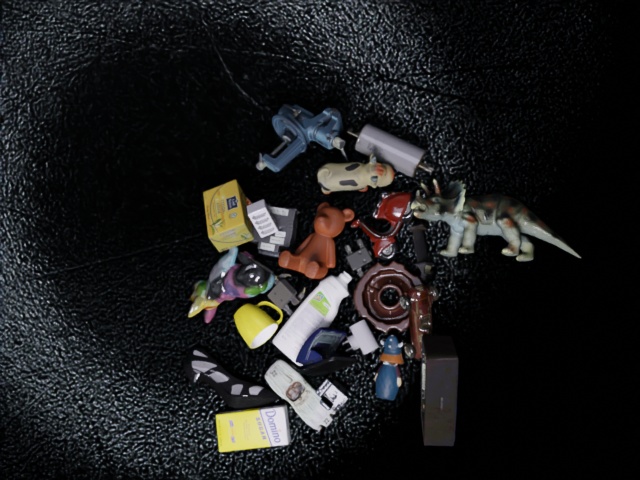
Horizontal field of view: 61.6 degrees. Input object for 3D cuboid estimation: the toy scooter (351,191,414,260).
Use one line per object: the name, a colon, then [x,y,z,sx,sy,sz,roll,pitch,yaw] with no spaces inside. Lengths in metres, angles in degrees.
toy scooter: [0.158,-0.050,1.355,0.135,0.075,0.183,26,91,10]

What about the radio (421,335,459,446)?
radio: [0.268,0.337,1.223,0.073,0.131,0.229,1,108,5]

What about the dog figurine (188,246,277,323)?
dog figurine: [-0.235,0.128,1.364,0.192,0.108,0.219,37,92,33]

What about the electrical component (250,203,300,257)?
electrical component: [-0.120,-0.024,1.399,0.115,0.058,0.134,11,84,12]

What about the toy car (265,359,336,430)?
toy car: [-0.049,0.382,1.334,0.202,0.056,0.073,42,90,12]

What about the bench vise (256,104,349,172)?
bench vise: [-0.058,-0.250,1.378,0.224,0.128,0.240,39,71,19]

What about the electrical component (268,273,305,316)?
electrical component: [-0.087,0.134,1.382,0.102,0.045,0.078,40,117,14]

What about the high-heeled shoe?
high-heeled shoe: [-0.225,0.345,1.373,0.249,0.086,0.145,5,51,-9]

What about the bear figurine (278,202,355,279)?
bear figurine: [-0.001,-0.004,1.345,0.120,0.132,0.195,23,92,27]

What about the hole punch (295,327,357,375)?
hole punch: [0.010,0.271,1.296,0.116,0.142,0.092,-32,62,27]

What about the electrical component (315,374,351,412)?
electrical component: [0.029,0.370,1.293,0.075,0.119,0.048,40,90,13]

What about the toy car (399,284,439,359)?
toy car: [0.242,0.198,1.274,0.089,0.053,0.201,-16,114,-20]

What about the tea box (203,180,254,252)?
tea box: [-0.232,-0.063,1.354,0.098,0.068,0.170,-22,47,3]

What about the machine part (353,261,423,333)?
machine part: [0.174,0.141,1.336,0.179,0.056,0.179,-1,82,9]

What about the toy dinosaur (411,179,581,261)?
toy dinosaur: [0.415,-0.051,1.302,0.405,0.131,0.192,3,83,2]

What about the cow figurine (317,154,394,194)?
cow figurine: [0.089,-0.164,1.353,0.195,0.127,0.085,-1,85,10]

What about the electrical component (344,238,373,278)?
electrical component: [0.103,0.047,1.375,0.063,0.021,0.094,-27,79,3]

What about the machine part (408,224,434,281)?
machine part: [0.252,0.031,1.328,0.039,0.084,0.138,-13,84,30]

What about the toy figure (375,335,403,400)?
toy figure: [0.170,0.310,1.313,0.064,0.057,0.154,10,79,3]

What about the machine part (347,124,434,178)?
machine part: [0.179,-0.229,1.373,0.243,0.079,0.079,28,87,10]
